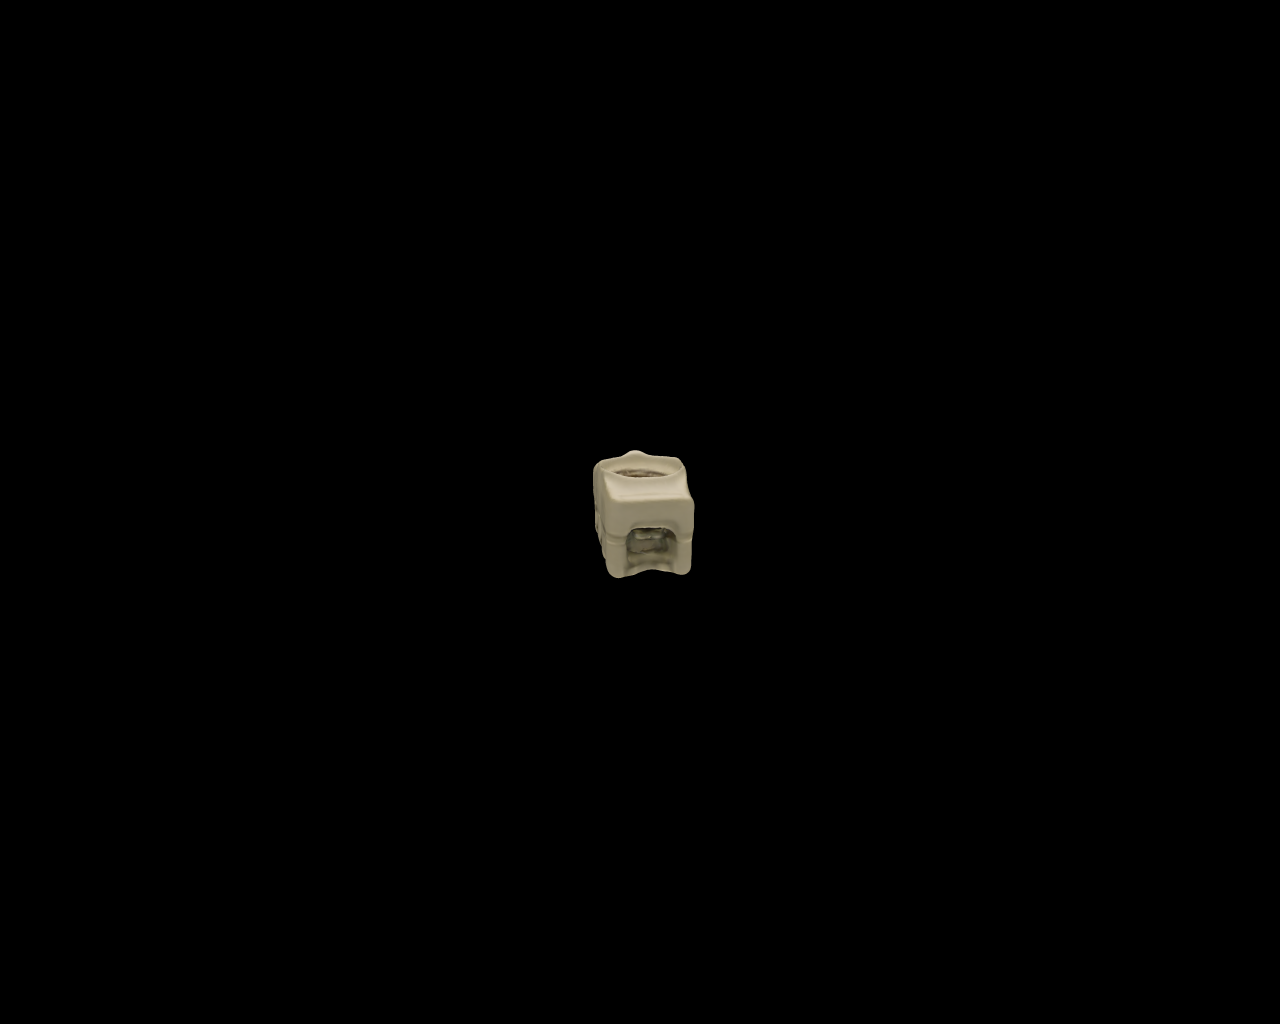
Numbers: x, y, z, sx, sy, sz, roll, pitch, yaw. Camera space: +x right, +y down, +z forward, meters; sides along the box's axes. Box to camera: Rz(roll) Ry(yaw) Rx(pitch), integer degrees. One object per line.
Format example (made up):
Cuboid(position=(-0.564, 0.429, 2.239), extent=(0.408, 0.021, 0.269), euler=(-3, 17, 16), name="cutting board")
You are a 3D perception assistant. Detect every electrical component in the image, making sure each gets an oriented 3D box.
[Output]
Cuboid(position=(0.001, -0.003, 0.650), extent=(0.050, 0.055, 0.089), euler=(-2, 18, -7), name="electrical component")
